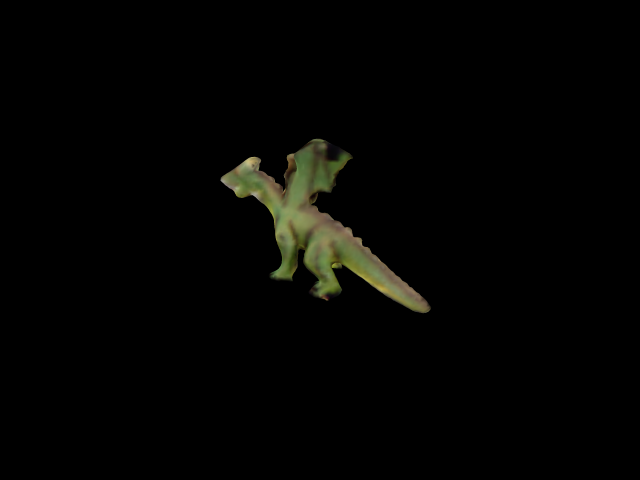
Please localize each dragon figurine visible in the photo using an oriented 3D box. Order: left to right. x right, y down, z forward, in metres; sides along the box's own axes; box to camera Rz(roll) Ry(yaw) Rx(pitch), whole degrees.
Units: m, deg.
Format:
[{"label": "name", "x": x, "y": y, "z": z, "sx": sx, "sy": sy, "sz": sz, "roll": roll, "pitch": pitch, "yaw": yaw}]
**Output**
[{"label": "dragon figurine", "x": 0.003, "y": -0.043, "z": 0.850, "sx": 0.412, "sy": 0.238, "sz": 0.124, "roll": 15, "pitch": 29, "yaw": 29}]
